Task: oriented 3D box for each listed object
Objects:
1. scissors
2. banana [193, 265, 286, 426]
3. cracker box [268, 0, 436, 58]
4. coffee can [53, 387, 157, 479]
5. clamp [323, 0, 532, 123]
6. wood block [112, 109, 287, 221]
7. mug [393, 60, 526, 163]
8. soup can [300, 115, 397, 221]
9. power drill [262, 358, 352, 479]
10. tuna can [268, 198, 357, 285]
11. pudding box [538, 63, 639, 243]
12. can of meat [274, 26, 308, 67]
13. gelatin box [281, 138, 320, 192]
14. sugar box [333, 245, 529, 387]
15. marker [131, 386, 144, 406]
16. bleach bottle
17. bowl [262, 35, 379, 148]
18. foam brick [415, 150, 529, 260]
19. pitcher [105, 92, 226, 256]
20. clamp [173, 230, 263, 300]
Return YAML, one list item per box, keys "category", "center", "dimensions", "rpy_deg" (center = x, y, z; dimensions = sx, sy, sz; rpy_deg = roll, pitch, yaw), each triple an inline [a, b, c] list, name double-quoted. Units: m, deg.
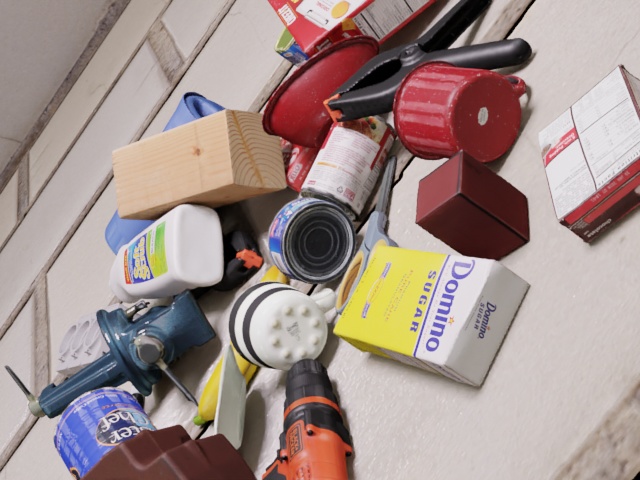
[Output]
- category: "scissors"
  center: [0.063, -0.016, 1.035]
  dimensions: [0.096, 0.016, 0.201]
  rpy_deg: [-28, 35, 58]
- category: "banana"
  center: [-0.084, 0.115, 1.141]
  dimensions: [0.198, 0.037, 0.070]
  rpy_deg: [-60, 25, -5]
- category: "cracker box"
  center: [0.054, -0.304, 1.242]
  dimensions: [0.214, 0.072, 0.164]
  rpy_deg: [-38, 43, 9]
- category: "coffee can"
  center: [-0.207, 0.233, 1.115]
  dimensions: [0.103, 0.102, 0.140]
  rpy_deg: [-56, 40, 4]
- category: "clamp"
  center: [0.104, -0.172, 1.057]
  dimensions: [0.210, 0.036, 0.164]
  rpy_deg: [-31, 30, 4]
- category: "wood block"
  center: [-0.150, -0.086, 1.290]
  dimensions: [0.207, 0.090, 0.091]
  rpy_deg: [-13, 81, 40]
- category: "mug"
  center: [0.135, -0.118, 0.958]
  dimensions: [0.117, 0.093, 0.082]
  rpy_deg: [-27, 22, -21]
- category: "soup can"
  center: [0.030, -0.079, 1.118]
  dimensions: [0.069, 0.068, 0.102]
  rpy_deg: [0, 62, 62]
- category: "power drill"
  center: [-0.048, 0.211, 0.937]
  dimensions: [0.188, 0.057, 0.184]
  rpy_deg: [-49, 22, 22]
- category: "tuna can"
  center: [-0.007, 0.001, 1.070]
  dimensions: [0.086, 0.086, 0.034]
  rpy_deg: [-61, 26, -7]
- category: "pudding box"
  center: [0.212, -0.065, 0.794]
  dimensions: [0.090, 0.039, 0.113]
  rpy_deg: [-42, 31, 31]
- category: "can of meat"
  center: [0.001, -0.260, 1.366]
  dimensions: [0.058, 0.083, 0.102]
  rpy_deg: [0, 62, 62]
- category: "gelatin box"
  center: [-0.031, -0.101, 1.303]
  dimensions: [0.073, 0.030, 0.089]
  rpy_deg: [-59, 24, -1]
- category: "sugar box"
  center: [0.086, 0.057, 0.879]
  dimensions: [0.093, 0.048, 0.176]
  rpy_deg: [-62, 23, -11]
- category: "marker"
  center: [-0.230, 0.176, 1.366]
  dimensions: [0.020, 0.020, 0.121]
  rpy_deg: [-42, 29, 31]
- category: "bleach bottle"
  center: [-0.207, 0.036, 1.346]
  dimensions: [0.251, 0.068, 0.102]
  rpy_deg: [-27, 62, 54]
- category: "bowl"
  center: [0.016, -0.152, 1.187]
  dimensions: [0.162, 0.055, 0.162]
  rpy_deg: [-33, -17, -12]
- category: "foam brick"
  center: [0.124, -0.025, 0.865]
  dimensions: [0.051, 0.078, 0.053]
  rpy_deg: [-38, 29, 38]
- category: "pitcher"
  center: [-0.189, -0.066, 1.452]
  dimensions: [0.243, 0.145, 0.149]
  rpy_deg: [-53, -13, 20]
- category: "clamp"
  center: [-0.128, 0.035, 1.318]
  dimensions: [0.172, 0.039, 0.120]
  rpy_deg: [8, 78, 64]
